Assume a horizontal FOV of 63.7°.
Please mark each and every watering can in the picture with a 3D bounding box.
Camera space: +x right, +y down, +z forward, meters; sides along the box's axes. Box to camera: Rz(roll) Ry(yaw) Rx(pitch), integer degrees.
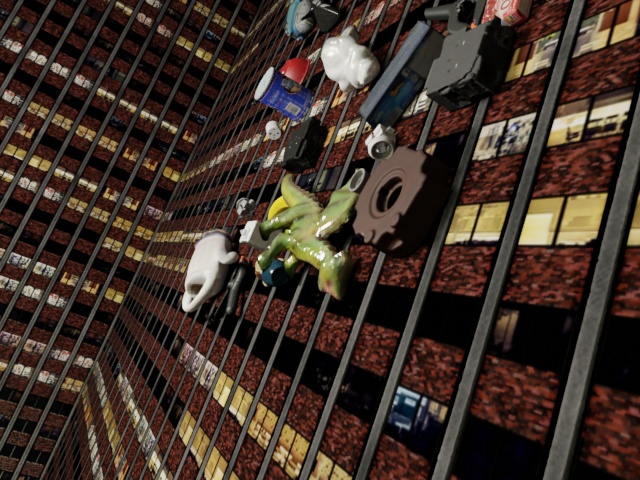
[{"bbox_3d":[-0.290,0.063,1.419,0.341,0.103,0.230,-43,30,39],"label":"watering can"}]

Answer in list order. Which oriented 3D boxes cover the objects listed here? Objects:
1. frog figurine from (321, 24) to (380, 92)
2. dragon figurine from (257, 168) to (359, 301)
[{"bbox_3d":[0.069,-0.390,1.159,0.134,0.123,0.163,93,171,-50],"label":"frog figurine"},{"bbox_3d":[0.003,-0.050,0.998,0.240,0.120,0.421,-28,40,26],"label":"dragon figurine"}]
